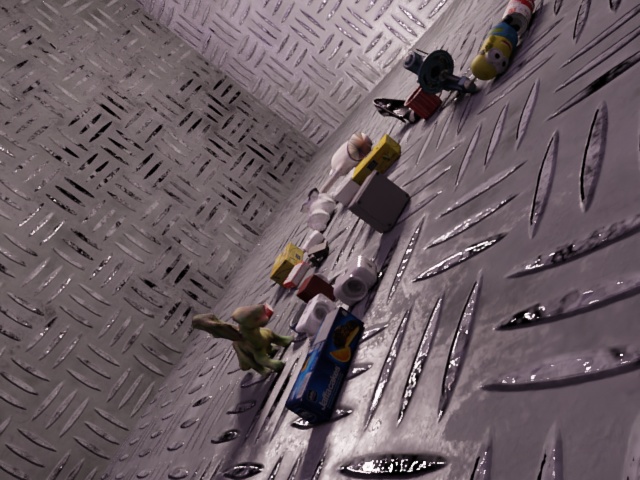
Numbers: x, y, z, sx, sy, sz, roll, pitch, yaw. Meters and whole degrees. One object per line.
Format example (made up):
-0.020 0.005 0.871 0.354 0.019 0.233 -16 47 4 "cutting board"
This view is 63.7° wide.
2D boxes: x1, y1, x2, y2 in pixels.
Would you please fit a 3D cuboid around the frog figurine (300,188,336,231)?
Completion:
0.006 -0.097 1.919 0.136 0.121 0.163 -42 48 13 "frog figurine"

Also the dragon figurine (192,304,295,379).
-0.212 0.247 1.303 0.404 0.241 0.125 -37 23 50 "dragon figurine"

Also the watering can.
0.101 -0.313 2.119 0.220 0.103 0.355 -40 17 51 "watering can"
